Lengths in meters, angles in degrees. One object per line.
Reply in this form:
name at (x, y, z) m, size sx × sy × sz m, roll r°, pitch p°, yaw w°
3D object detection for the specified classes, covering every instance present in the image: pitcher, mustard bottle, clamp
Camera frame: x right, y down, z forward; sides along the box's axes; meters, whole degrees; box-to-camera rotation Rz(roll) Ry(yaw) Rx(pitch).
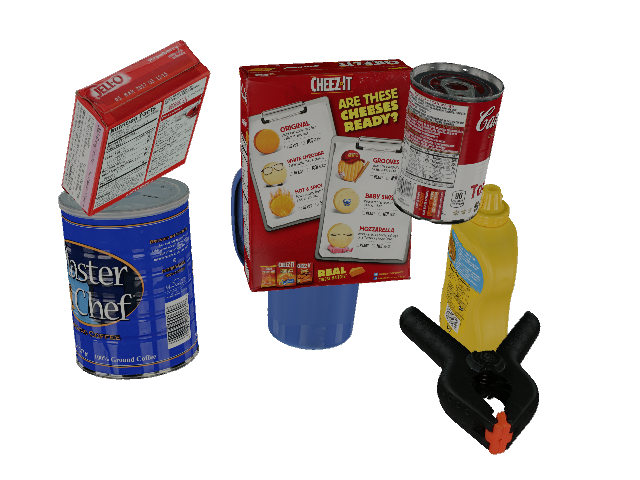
pitcher at (-0.017, 0.006, 1.306) m, size 0.149 × 0.243 × 0.144 m, roll 16°, pitch 24°, yaw 28°
mustard bottle at (0.164, 0.028, 1.095) m, size 0.058 × 0.192 × 0.096 m, roll -9°, pitch 36°, yaw -15°
clamp at (0.140, 0.104, 0.862) m, size 0.120 × 0.039 × 0.171 m, roll -7°, pitch 34°, yaw -8°

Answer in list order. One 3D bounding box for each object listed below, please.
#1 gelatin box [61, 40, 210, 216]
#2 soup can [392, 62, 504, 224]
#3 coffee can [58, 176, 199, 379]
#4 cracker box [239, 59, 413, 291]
gelatin box at (-0.104, -0.062, 0.596) m, size 0.073 × 0.030 × 0.089 m, roll -35°, pitch -16°, yaw -33°
soup can at (0.092, -0.071, 0.786) m, size 0.068 × 0.102 × 0.068 m, roll 5°, pitch 29°, yaw -3°
coffee can at (-0.154, 0.028, 0.867) m, size 0.103 × 0.140 × 0.103 m, roll -2°, pitch 19°, yaw 0°
cracker box at (0.006, -0.064, 1.041) m, size 0.164 × 0.214 × 0.072 m, roll -4°, pitch 21°, yaw -11°
